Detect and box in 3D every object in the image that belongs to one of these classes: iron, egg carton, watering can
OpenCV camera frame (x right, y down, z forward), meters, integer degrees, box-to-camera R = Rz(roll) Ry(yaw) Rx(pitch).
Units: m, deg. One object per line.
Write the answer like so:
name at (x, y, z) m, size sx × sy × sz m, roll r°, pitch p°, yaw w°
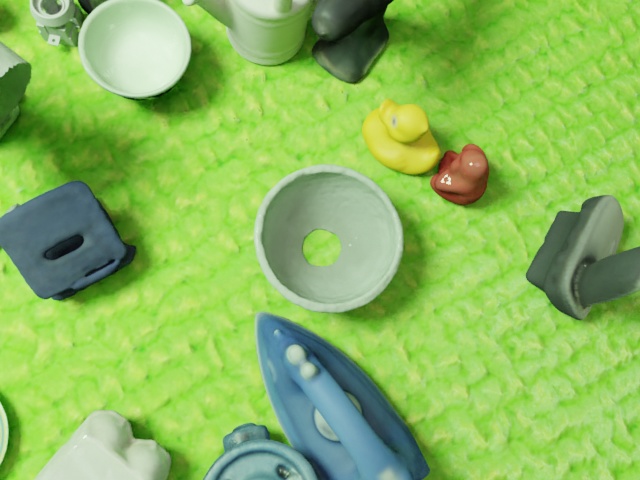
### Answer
iron at (0.014, 0.177, 0.595) m, size 0.119 × 0.141 × 0.258 m, roll -37°, pitch 88°, yaw -13°
egg carton at (-0.230, 0.255, 0.580) m, size 0.107 × 0.069 × 0.150 m, roll 39°, pitch 77°, yaw -1°
watering can at (-0.062, -0.280, 0.634) m, size 0.173 × 0.194 × 0.101 m, roll -35°, pitch 87°, yaw -13°

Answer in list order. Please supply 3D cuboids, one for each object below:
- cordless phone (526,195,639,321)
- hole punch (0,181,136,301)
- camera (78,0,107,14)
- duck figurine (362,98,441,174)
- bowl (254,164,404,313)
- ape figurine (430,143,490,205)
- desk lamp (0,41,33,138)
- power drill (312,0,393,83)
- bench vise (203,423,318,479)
cordless phone at (0.333, 0.013, 0.652) m, size 0.094 × 0.185 × 0.148 m, roll 28°, pitch 77°, yaw -3°
hole punch at (-0.266, 0.003, 0.606) m, size 0.109 × 0.091 × 0.101 m, roll -31°, pitch 86°, yaw -13°
camera at (-0.264, -0.358, 0.662) m, size 0.137 × 0.100 × 0.143 m, roll 37°, pitch 77°, yaw -1°
duck figurine at (0.106, -0.130, 0.690) m, size 0.104 × 0.086 × 0.077 m, roll 38°, pitch 77°, yaw -1°
bowl at (0.006, 0.002, 0.658) m, size 0.167 × 0.074 × 0.167 m, roll 2°, pitch 80°, yaw -9°
ape figurine at (0.175, -0.083, 0.690) m, size 0.078 × 0.092 × 0.076 m, roll -24°, pitch 85°, yaw -12°
desk lamp at (-0.375, -0.155, 0.553) m, size 0.203 × 0.213 × 0.118 m, roll 34°, pitch 77°, yaw -2°
power drill at (0.052, -0.267, 0.642) m, size 0.075 × 0.208 × 0.230 m, roll 34°, pitch 77°, yaw -2°
bench vise at (-0.035, 0.283, 0.529) m, size 0.121 × 0.219 × 0.207 m, roll -31°, pitch 86°, yaw -12°
